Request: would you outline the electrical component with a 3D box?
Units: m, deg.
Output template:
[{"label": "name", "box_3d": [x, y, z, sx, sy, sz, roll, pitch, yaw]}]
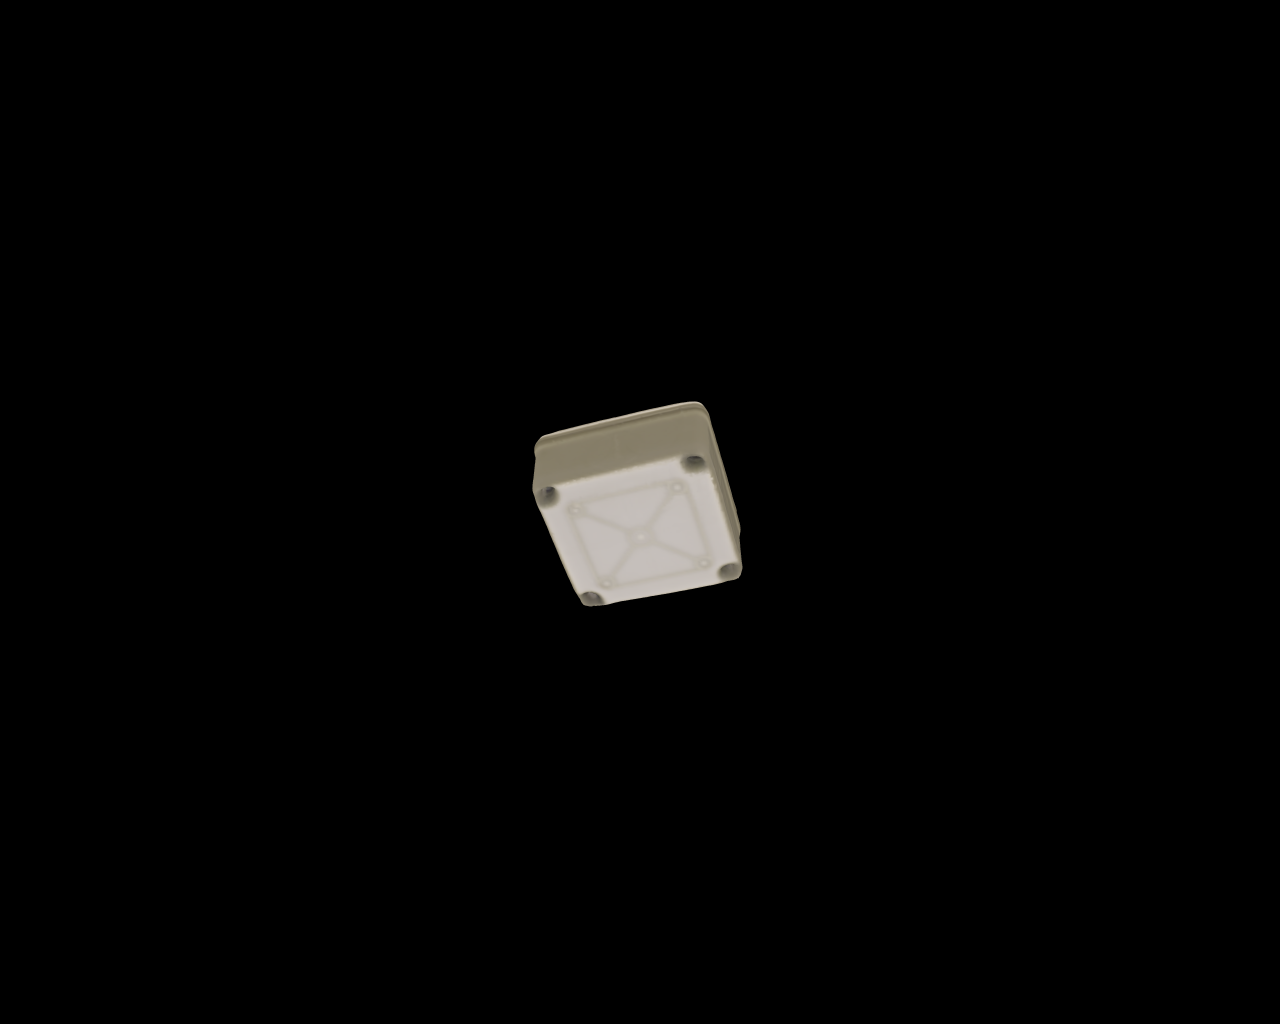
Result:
[{"label": "electrical component", "box_3d": [0.001, -0.003, 0.650, 0.109, 0.108, 0.056, -12, 40, 10]}]
